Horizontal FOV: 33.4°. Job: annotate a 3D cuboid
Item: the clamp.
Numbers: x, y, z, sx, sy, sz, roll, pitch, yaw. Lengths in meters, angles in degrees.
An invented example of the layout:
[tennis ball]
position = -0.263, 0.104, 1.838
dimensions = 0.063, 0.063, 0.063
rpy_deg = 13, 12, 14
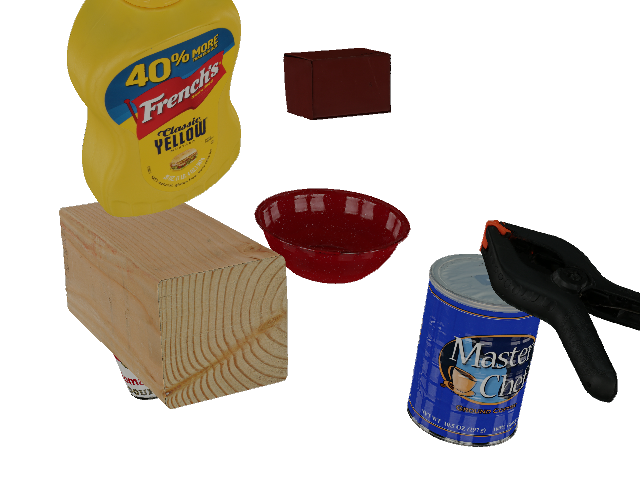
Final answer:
[clamp]
position = 0.187, 0.039, 0.756
dimensions = 0.120, 0.039, 0.172
rpy_deg = -9, 43, -32

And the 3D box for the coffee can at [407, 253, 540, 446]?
[coffee can]
position = 0.137, 0.096, 0.949
dimensions = 0.103, 0.140, 0.103
rpy_deg = 6, 23, -3

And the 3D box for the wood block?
[wood block]
position = -0.111, 0.034, 0.767
dimensions = 0.090, 0.090, 0.206
rpy_deg = -11, 19, -28

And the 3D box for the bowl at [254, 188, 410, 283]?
[bowl]
position = 0.010, 0.000, 1.114
dimensions = 0.162, 0.055, 0.162
rpy_deg = 4, 25, -2

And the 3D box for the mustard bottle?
[mustard bottle]
position = -0.089, -0.095, 0.583
dimensions = 0.096, 0.058, 0.192
rpy_deg = -26, -28, -21

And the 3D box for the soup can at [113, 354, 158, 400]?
[soup can]
position = -0.187, 0.108, 1.126
dimensions = 0.068, 0.102, 0.068
rpy_deg = -13, 27, 7

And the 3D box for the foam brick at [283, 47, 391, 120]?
[foam brick]
position = 0.015, -0.133, 0.904
dimensions = 0.078, 0.051, 0.053
rpy_deg = -9, 19, -25
